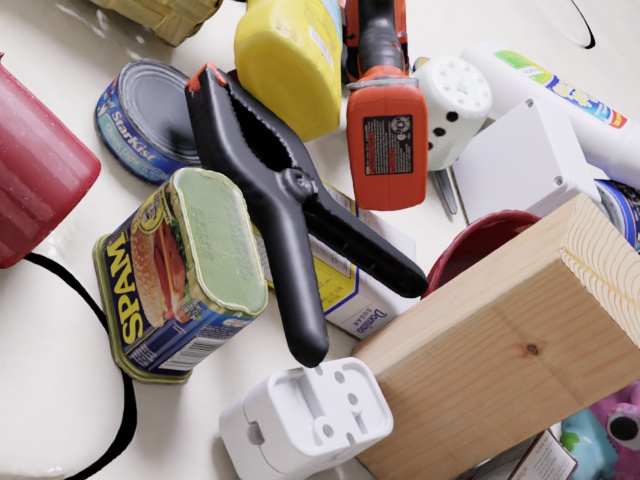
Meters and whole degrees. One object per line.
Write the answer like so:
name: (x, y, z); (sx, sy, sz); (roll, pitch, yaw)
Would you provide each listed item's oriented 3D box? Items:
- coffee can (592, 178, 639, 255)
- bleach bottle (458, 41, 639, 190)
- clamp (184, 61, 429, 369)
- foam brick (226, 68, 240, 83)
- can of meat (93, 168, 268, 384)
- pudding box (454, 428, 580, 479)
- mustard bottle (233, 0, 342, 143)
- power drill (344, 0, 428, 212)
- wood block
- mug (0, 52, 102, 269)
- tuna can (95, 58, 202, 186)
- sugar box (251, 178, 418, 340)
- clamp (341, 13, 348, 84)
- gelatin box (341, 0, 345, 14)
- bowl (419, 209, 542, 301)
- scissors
coffee can: (0.276, -0.009, 1.041); (0.140, 0.103, 0.103); (-2, 61, -50)
bleach bottle: (0.250, -0.114, 1.043); (0.251, 0.068, 0.102); (34, 27, 27)
clamp: (-0.024, -0.020, 0.679); (0.210, 0.036, 0.164); (51, 30, 0)
foam brick: (-0.049, -0.098, 0.795); (0.051, 0.053, 0.078); (52, 33, 1)
can of meat: (-0.081, 0.020, 0.622); (0.057, 0.084, 0.102); (12, 50, -43)
pudding box: (0.110, 0.176, 0.692); (0.039, 0.090, 0.113); (52, 34, 3)
mustard bottle: (-0.018, -0.164, 0.787); (0.096, 0.058, 0.191); (51, 28, -34)
power drill: (0.047, -0.108, 0.824); (0.187, 0.057, 0.184); (-93, 176, -49)
wood block: (0.108, 0.074, 0.680); (0.091, 0.206, 0.090); (48, 35, -7)
mug: (-0.178, -0.030, 0.565); (0.081, 0.093, 0.117); (45, 65, -17)
tuna can: (-0.109, -0.079, 0.725); (0.086, 0.034, 0.086); (30, 40, -29)
sugar box: (-0.005, 0.001, 0.762); (0.176, 0.048, 0.093); (35, 38, -29)
clamp: (-0.008, -0.188, 0.936); (0.171, 0.039, 0.120); (6, 60, -53)
gelatin box: (0.031, -0.225, 1.012); (0.089, 0.030, 0.073); (24, 43, -21)
bowl: (0.130, 0.058, 0.818); (0.161, 0.055, 0.162); (-1, 92, -31)
scissors: (0.112, -0.111, 1.020); (0.096, 0.016, 0.202); (-5, 62, -44)
